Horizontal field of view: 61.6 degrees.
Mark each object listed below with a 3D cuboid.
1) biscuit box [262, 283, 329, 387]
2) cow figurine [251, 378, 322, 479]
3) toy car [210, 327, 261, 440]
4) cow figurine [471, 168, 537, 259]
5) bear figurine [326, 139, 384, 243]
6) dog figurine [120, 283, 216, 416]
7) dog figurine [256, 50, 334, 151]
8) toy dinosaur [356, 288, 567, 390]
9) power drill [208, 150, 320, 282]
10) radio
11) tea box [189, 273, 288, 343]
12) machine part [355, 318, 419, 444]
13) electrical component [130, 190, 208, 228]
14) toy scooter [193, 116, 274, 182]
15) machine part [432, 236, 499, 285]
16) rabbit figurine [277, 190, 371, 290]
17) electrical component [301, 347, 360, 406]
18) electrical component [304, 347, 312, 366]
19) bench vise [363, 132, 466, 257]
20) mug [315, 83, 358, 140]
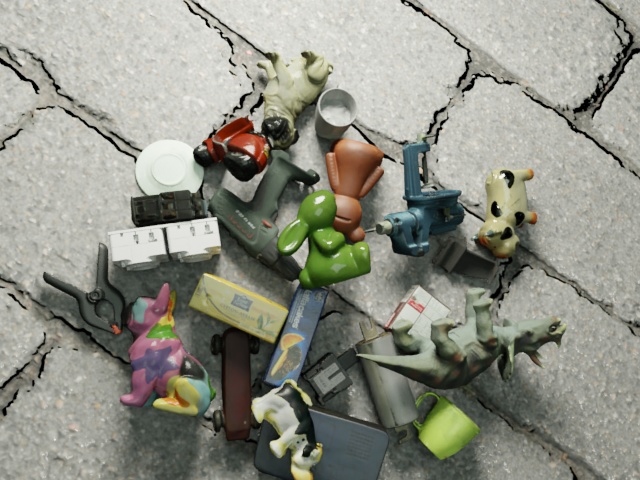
[{"bbox_3d":[-0.045,0.180,1.008,0.063,0.059,0.202,21,73,-3],"label":"biscuit box"},{"bbox_3d":[-0.040,0.327,0.917,0.098,0.068,0.167,-32,82,-6],"label":"cow figurine"},{"bbox_3d":[-0.156,0.264,0.999,0.089,0.053,0.202,1,76,-22],"label":"toy car"},{"bbox_3d":[0.390,-0.057,1.145,0.127,0.085,0.195,3,82,-16],"label":"cow figurine"},{"bbox_3d":[0.059,-0.101,1.086,0.120,0.132,0.195,12,98,0],"label":"bear figurine"},{"bbox_3d":[-0.269,0.192,0.960,0.192,0.108,0.219,8,76,1],"label":"dog figurine"},{"bbox_3d":[-0.045,-0.280,1.104,0.172,0.121,0.190,-7,95,-8],"label":"dog figurine"},{"bbox_3d":[0.265,0.218,1.034,0.405,0.131,0.192,-19,97,-14],"label":"toy dinosaur"},{"bbox_3d":[-0.086,-0.058,1.062,0.232,0.086,0.207,34,83,-1],"label":"power drill"},{"bbox_3d":[0.000,0.377,0.976,0.230,0.073,0.131,14,78,7],"label":"radio"},{"bbox_3d":[-0.149,0.124,0.999,0.170,0.098,0.068,24,85,-7],"label":"tea box"},{"bbox_3d":[0.130,0.269,1.041,0.079,0.079,0.243,-18,83,-13],"label":"machine part"},{"bbox_3d":[-0.277,-0.051,1.000,0.134,0.115,0.058,-7,84,-10],"label":"electrical component"},{"bbox_3d":[-0.151,-0.184,1.038,0.135,0.184,0.075,-47,135,-25],"label":"toy scooter"},{"bbox_3d":[0.312,0.044,1.125,0.139,0.039,0.084,23,109,-13],"label":"machine part"},{"bbox_3d":[-0.002,-0.003,0.994,0.159,0.121,0.170,-15,90,-6],"label":"rabbit figurine"},{"bbox_3d":[0.029,0.256,1.039,0.119,0.048,0.075,-30,88,-13],"label":"electrical component"},{"bbox_3d":[-0.051,0.203,1.046,0.063,0.021,0.094,-11,83,-12],"label":"electrical component"},{"bbox_3d":[0.196,-0.093,1.085,0.224,0.129,0.240,-9,100,-20],"label":"bench vise"},{"bbox_3d":[0.025,-0.259,1.098,0.081,0.107,0.109,9,74,-11],"label":"mug"}]
